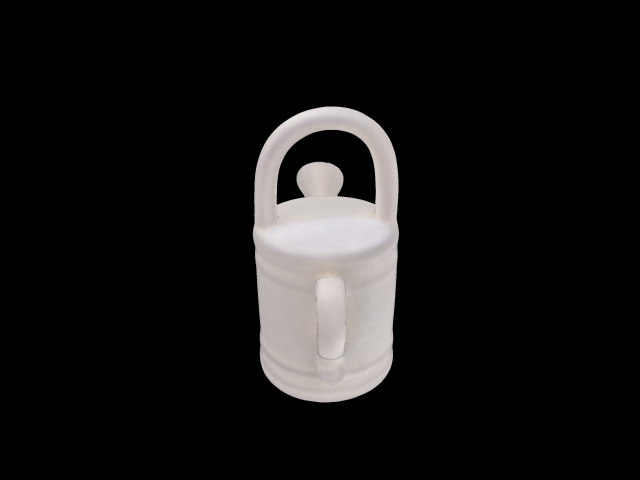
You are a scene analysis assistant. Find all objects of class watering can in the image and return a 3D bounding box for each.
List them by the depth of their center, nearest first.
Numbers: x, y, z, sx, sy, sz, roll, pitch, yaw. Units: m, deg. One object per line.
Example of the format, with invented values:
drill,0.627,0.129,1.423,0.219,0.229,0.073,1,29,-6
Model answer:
watering can,0.001,0.002,0.400,0.101,0.194,0.172,-12,30,-22
